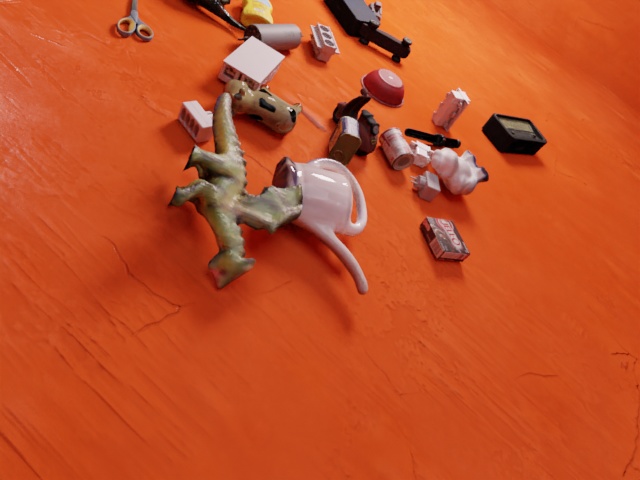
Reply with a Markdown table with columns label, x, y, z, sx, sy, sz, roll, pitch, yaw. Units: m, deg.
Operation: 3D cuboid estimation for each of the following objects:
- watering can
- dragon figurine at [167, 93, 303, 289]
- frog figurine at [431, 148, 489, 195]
| label | x | y | z | sx | sy | sz | roll | pitch | yaw |
| --- | --- | --- | --- | --- | --- | --- | --- | --- | --- |
| watering can | 0.003 | -0.055 | 1.085 | 0.224 | 0.356 | 0.102 | 14 | -42 | -20 |
| dragon figurine | -0.148 | -0.104 | 0.994 | 0.242 | 0.419 | 0.120 | 23 | -30 | -12 |
| frog figurine | 0.366 | -0.190 | 1.434 | 0.160 | 0.139 | 0.121 | -3 | -20 | -29 |
